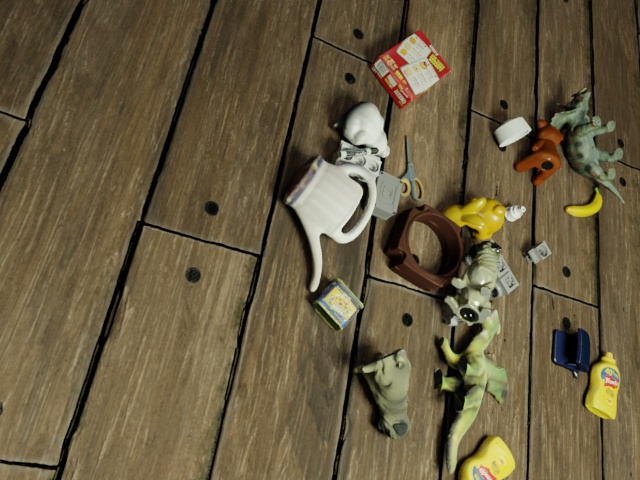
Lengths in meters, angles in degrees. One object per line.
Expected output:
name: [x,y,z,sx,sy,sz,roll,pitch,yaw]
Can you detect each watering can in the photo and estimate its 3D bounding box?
watering can: [0.004,-0.065,1.291,0.223,0.103,0.352,36,73,-10]

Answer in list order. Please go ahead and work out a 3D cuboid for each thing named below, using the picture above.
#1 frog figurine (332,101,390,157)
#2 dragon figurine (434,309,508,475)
frog figurine: [0.135,-0.296,1.414,0.160,0.120,0.139,46,42,7]
dragon figurine: [0.420,0.385,1.349,0.242,0.121,0.414,13,78,-30]
